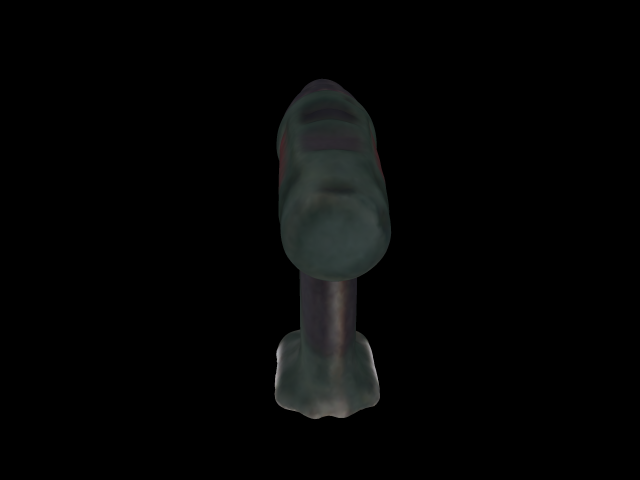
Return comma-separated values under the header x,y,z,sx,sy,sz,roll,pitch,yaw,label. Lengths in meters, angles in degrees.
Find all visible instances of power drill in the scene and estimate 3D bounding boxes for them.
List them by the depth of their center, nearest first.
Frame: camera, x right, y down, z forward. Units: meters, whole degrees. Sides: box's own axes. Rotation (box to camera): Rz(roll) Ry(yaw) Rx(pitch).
x,y,z,sx,sy,sz,roll,pitch,yaw,label
0.004,0.001,0.400,0.075,0.208,0.229,-1,19,-3,power drill
